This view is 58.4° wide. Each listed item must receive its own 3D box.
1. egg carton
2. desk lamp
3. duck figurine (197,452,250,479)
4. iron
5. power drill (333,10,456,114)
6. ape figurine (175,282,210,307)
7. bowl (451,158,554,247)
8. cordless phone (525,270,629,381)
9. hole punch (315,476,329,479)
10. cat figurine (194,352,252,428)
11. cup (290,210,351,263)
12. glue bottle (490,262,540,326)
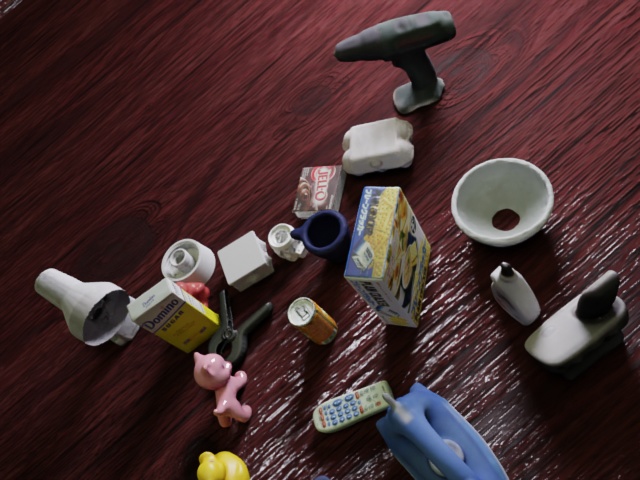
[{"bbox_3d":[0.116,-0.184,1.153,0.150,0.070,0.107,-9,60,20],"label":"egg carton"},{"bbox_3d":[-0.452,0.137,1.150,0.202,0.214,0.118,20,73,32],"label":"desk lamp"},{"bbox_3d":[-0.168,0.399,0.953,0.077,0.086,0.104,-38,54,2],"label":"duck figurine"},{"bbox_3d":[0.183,0.312,0.803,0.119,0.142,0.257,-45,54,-4],"label":"iron"},{"bbox_3d":[0.164,-0.352,1.138,0.229,0.209,0.075,-22,56,13],"label":"power drill"},{"bbox_3d":[-0.265,0.115,1.151,0.078,0.092,0.076,-48,54,-6],"label":"ape figurine"},{"bbox_3d":[0.315,-0.053,0.986,0.167,0.075,0.167,-11,59,19],"label":"bowl"},{"bbox_3d":[0.359,0.112,0.805,0.147,0.186,0.094,-42,54,-1],"label":"cordless phone"},{"bbox_3d":[0.012,0.421,0.854,0.109,0.091,0.100,-48,55,-6],"label":"hole punch"},{"bbox_3d":[-0.182,0.258,1.017,0.067,0.118,0.127,-24,56,11],"label":"cat figurine"},{"bbox_3d":[0.010,0.004,1.083,0.117,0.095,0.092,-2,63,24],"label":"cup"},{"bbox_3d":[0.289,0.072,0.867,0.037,0.174,0.078,-45,54,-3],"label":"glue bottle"}]
